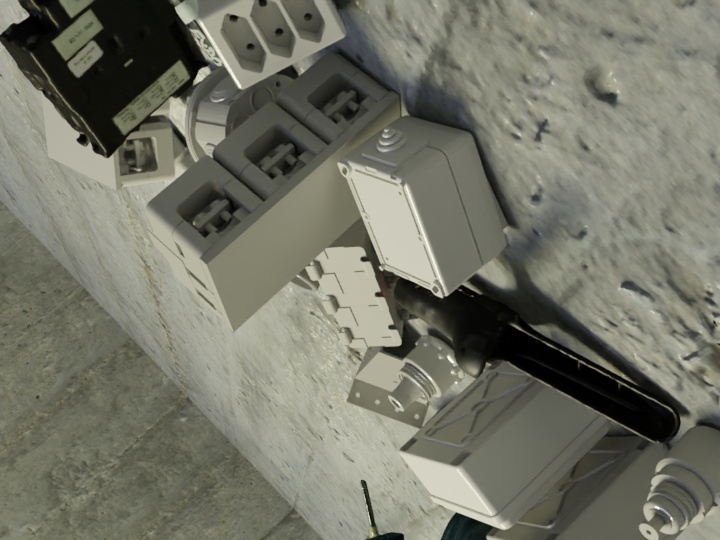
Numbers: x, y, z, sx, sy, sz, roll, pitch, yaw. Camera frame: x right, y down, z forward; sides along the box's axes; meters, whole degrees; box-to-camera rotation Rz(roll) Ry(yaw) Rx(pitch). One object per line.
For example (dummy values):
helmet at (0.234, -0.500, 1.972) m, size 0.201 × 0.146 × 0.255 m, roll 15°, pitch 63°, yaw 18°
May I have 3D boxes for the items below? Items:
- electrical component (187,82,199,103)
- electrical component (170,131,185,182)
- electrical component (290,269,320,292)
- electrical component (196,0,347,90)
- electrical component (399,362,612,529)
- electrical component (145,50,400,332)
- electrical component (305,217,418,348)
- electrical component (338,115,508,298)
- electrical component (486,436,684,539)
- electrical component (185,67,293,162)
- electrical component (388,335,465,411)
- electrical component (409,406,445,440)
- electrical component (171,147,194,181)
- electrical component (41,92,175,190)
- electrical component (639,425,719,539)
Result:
electrical component at (-0.107, -0.118, 0.837) m, size 0.035 × 0.035 × 0.061 m, roll 29°, pitch 158°, yaw 47°
electrical component at (-0.173, -0.098, 1.039) m, size 0.065 × 0.044 × 0.044 m, roll 43°, pitch 164°, yaw 0°
electrical component at (-0.036, -0.022, 0.825) m, size 0.044 × 0.065 × 0.044 m, roll 28°, pitch 169°, yaw 6°
electrical component at (-0.051, -0.147, 0.590) m, size 0.047 × 0.066 × 0.076 m, roll 59°, pitch -171°, yaw -34°
electrical component at (0.097, 0.113, 0.731) m, size 0.056 × 0.109 × 0.109 m, roll 53°, pitch 163°, yaw -9°
electrical component at (-0.049, -0.049, 0.643) m, size 0.062 × 0.150 × 0.089 m, roll 40°, pitch 162°, yaw 21°
electrical component at (0.000, 0.000, 0.767) m, size 0.079 × 0.063 × 0.121 m, roll -4°, pitch 142°, yaw 15°
electrical component at (0.037, -0.045, 0.610) m, size 0.062 × 0.061 × 0.096 m, roll 25°, pitch 145°, yaw 49°
electrical component at (0.152, 0.162, 0.705) m, size 0.056 × 0.109 × 0.109 m, roll 51°, pitch 163°, yaw -2°
electrical component at (-0.073, -0.096, 0.723) m, size 0.051 × 0.080 × 0.080 m, roll 17°, pitch 147°, yaw 49°
electrical component at (0.050, 0.086, 0.865) m, size 0.048 × 0.062 × 0.048 m, roll 42°, pitch 163°, yaw 16°
electrical component at (0.078, 0.161, 0.972) m, size 0.053 × 0.059 × 0.095 m, roll 46°, pitch 164°, yaw 5°
electrical component at (-0.134, -0.082, 0.958) m, size 0.055 × 0.050 × 0.089 m, roll 46°, pitch 163°, yaw 2°
electrical component at (-0.221, -0.141, 0.941) m, size 0.186 × 0.060 × 0.105 m, roll 24°, pitch 120°, yaw 55°
electrical component at (0.182, 0.121, 0.598) m, size 0.040 × 0.078 × 0.040 m, roll 34°, pitch 145°, yaw 29°
